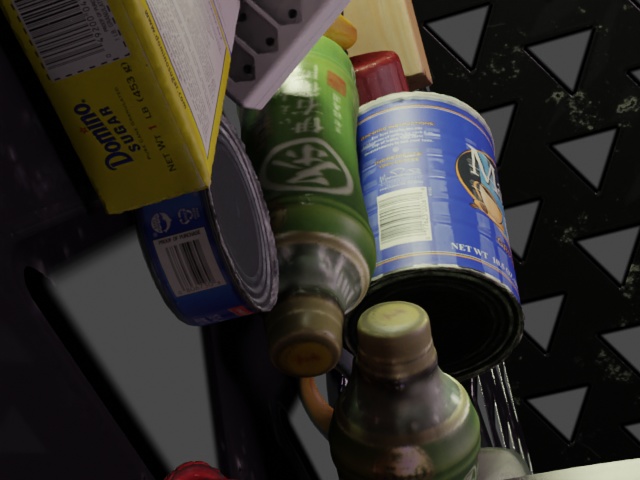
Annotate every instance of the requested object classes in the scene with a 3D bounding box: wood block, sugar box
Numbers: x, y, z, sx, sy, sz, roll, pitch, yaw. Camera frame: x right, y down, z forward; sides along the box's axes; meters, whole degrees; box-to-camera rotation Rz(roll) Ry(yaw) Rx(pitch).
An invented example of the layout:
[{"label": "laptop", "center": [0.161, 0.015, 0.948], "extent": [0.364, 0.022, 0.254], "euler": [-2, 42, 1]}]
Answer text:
[{"label": "wood block", "center": [0.038, -0.243, 1.041], "extent": [0.090, 0.090, 0.206], "euler": [1, 74, -78]}, {"label": "sugar box", "center": [-0.070, -0.095, 0.415], "extent": [0.176, 0.048, 0.093], "euler": [-94, 166, -59]}]

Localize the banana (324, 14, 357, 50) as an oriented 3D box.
[{"label": "banana", "center": [-0.033, -0.146, 0.602], "extent": [0.197, 0.070, 0.037], "euler": [37, 61, -71]}]

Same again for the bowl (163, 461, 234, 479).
[{"label": "bowl", "center": [-0.008, 0.153, 0.373], "extent": [0.162, 0.055, 0.162], "euler": [-14, 90, -79]}]

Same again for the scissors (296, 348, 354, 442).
[{"label": "scissors", "center": [0.020, 0.135, 0.600], "extent": [0.016, 0.096, 0.202], "euler": [-40, 150, -47]}]

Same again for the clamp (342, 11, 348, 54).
[{"label": "clamp", "center": [0.005, -0.151, 0.869], "extent": [0.210, 0.036, 0.164], "euler": [-58, 141, -72]}]

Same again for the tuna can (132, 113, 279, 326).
[{"label": "tuna can", "center": [-0.047, -0.008, 0.441], "extent": [0.086, 0.034, 0.086], "euler": [-15, 90, -79]}]

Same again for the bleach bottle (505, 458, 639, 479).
[{"label": "bleach bottle", "center": [0.161, 0.183, 0.660], "extent": [0.068, 0.251, 0.102], "euler": [-93, 164, -46]}]

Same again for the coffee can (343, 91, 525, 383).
[{"label": "coffee can", "center": [0.057, -0.002, 0.613], "extent": [0.102, 0.103, 0.140], "euler": [65, 18, -44]}]

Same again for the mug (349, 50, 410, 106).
[{"label": "mug", "center": [0.017, -0.076, 0.731], "extent": [0.117, 0.093, 0.081], "euler": [-29, 110, -36]}]
